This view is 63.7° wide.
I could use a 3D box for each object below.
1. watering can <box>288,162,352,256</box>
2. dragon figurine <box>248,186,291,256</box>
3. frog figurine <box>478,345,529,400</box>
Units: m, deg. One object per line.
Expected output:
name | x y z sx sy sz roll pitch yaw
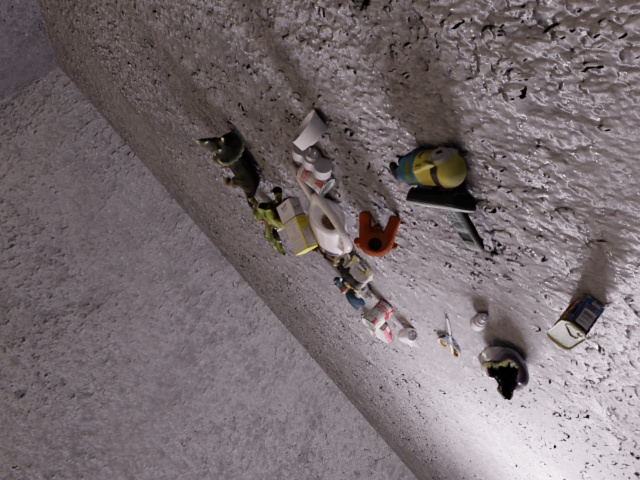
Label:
watering can | 0.005 -0.083 1.648 0.353 0.104 0.219 55 168 29
dragon figurine | -0.150 -0.049 1.890 0.417 0.123 0.237 44 150 41
frog figurine | 0.507 0.348 1.429 0.138 0.121 0.160 36 -167 8
